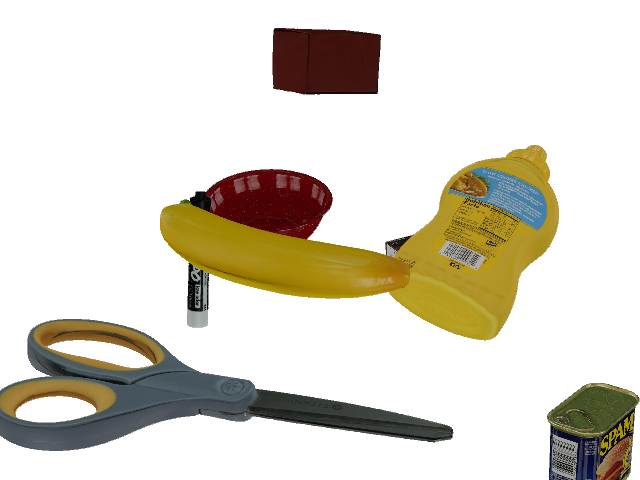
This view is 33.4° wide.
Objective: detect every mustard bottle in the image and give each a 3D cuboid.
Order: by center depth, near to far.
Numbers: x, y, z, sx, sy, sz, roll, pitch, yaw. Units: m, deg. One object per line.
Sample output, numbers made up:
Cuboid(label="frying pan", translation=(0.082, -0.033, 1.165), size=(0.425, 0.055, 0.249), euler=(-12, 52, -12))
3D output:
Cuboid(label="mustard bottle", translation=(0.137, -0.012, 0.859), size=(0.096, 0.191, 0.058), euler=(24, -36, 20))

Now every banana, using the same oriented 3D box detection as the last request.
Cuboid(label="banana", translation=(-0.039, 0.004, 0.701), size=(0.198, 0.037, 0.069), euler=(19, 36, 31))

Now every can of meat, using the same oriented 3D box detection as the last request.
Cuboid(label="can of meat", translation=(0.258, 0.195, 1.014), size=(0.058, 0.084, 0.101), euler=(14, 25, 38))

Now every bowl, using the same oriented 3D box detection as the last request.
Cuboid(label="bowl", translation=(-0.066, -0.030, 1.332), size=(0.162, 0.055, 0.162), euler=(0, 31, 0))

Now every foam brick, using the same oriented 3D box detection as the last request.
Cuboid(label="foam brick", translation=(0.005, -0.151, 0.900), size=(0.078, 0.051, 0.053), euler=(-6, 17, -35))

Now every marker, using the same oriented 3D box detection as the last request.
Cuboid(label="marker", translation=(-0.107, 0.017, 0.937), size=(0.020, 0.121, 0.020), euler=(3, 14, -1))

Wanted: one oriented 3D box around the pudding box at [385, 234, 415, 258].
Cuboid(label="pudding box", translation=(0.167, 0.020, 1.603), size=(0.113, 0.039, 0.090), euler=(-16, 26, -20))

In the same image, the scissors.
Cuboid(label="scissors", translation=(-0.054, 0.075, 0.457), size=(0.202, 0.016, 0.096), euler=(15, 30, 24))
